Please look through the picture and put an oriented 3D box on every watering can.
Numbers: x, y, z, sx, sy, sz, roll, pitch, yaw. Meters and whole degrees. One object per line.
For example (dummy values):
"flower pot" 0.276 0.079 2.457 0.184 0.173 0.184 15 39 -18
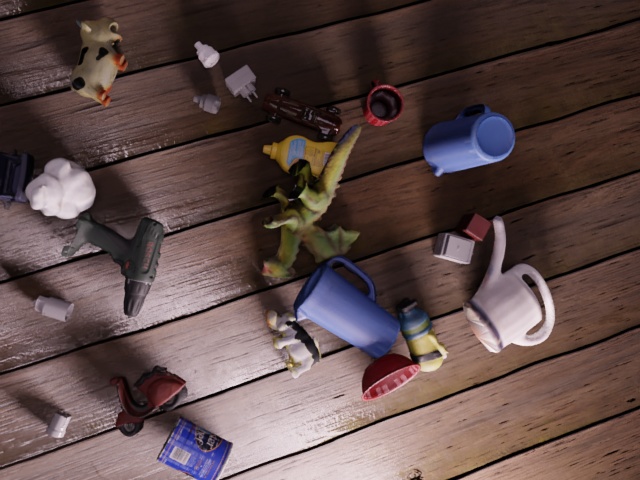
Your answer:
"watering can" 0.450 0.131 1.279 0.225 0.345 0.104 -35 11 -8

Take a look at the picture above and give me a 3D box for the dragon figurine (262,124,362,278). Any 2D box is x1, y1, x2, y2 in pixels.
"dragon figurine" 0.004 -0.062 1.238 0.239 0.410 0.124 49 -1 -32

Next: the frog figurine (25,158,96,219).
"frog figurine" -0.573 -0.115 1.138 0.123 0.138 0.159 -4 -1 -8
